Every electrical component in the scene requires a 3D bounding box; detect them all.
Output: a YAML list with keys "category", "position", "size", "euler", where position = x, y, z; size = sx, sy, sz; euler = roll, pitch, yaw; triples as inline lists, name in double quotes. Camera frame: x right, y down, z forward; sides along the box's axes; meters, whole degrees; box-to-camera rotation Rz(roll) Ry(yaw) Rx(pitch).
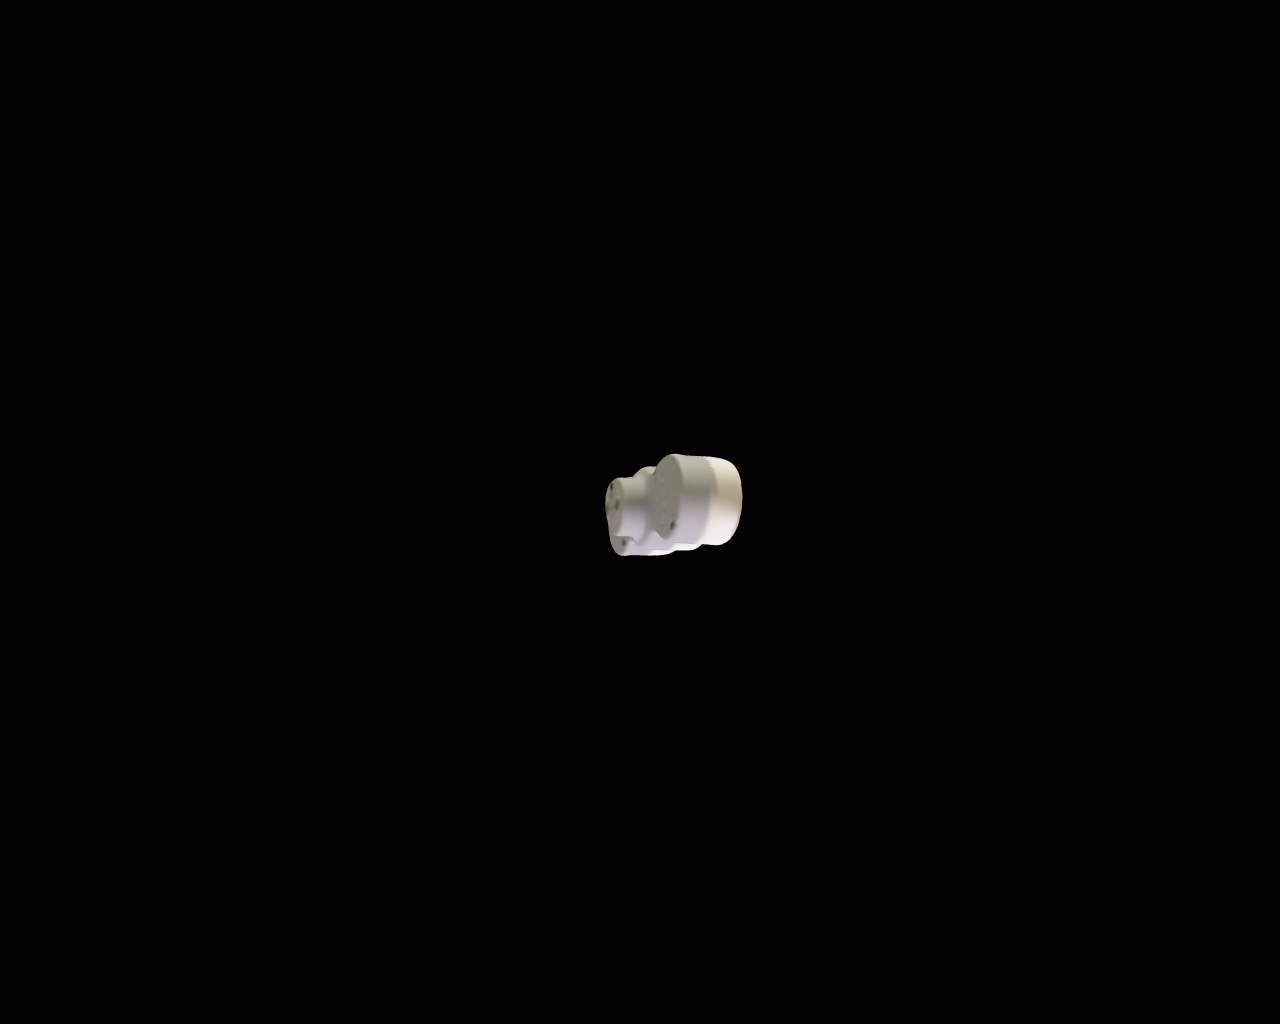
- category: "electrical component"
  position: [0.001, -0.003, 0.650]
  size: [0.074, 0.052, 0.138]
  euler: [2, -7, -19]
